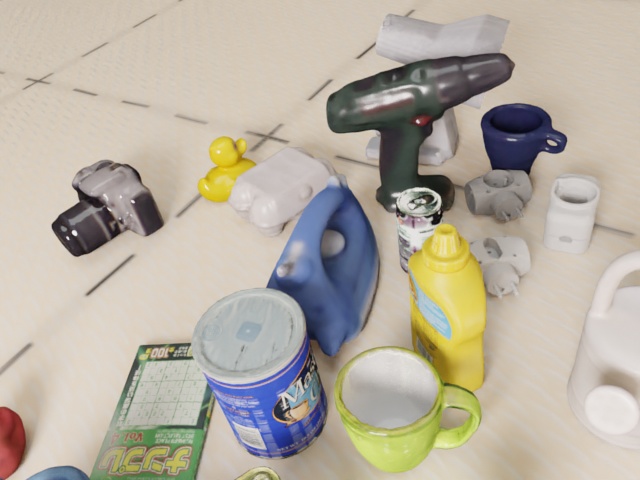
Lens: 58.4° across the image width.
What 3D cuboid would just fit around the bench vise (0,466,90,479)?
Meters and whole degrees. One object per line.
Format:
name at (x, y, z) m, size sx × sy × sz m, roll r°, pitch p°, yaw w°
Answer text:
bench vise at (-0.195, 0.216, 0.428) m, size 0.207 × 0.220 × 0.121 m, roll -7°, pitch 42°, yaw 6°

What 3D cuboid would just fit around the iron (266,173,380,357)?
iron at (0.006, 0.002, 0.673) m, size 0.118 × 0.142 × 0.258 m, roll 5°, pitch 45°, yaw 18°

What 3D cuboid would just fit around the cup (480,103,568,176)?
cup at (0.277, -0.123, 0.783) m, size 0.117 × 0.095 × 0.092 m, roll 28°, pitch 55°, yaw 35°

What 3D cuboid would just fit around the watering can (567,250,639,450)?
watering can at (0.272, 0.091, 0.478) m, size 0.100 × 0.194 × 0.173 m, roll 6°, pitch 45°, yaw 19°

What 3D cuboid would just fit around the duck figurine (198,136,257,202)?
duck figurine at (-0.146, -0.115, 0.877) m, size 0.105 × 0.086 × 0.077 m, roll -38°, pitch 48°, yaw -26°

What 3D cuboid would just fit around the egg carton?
egg carton at (-0.050, -0.072, 0.821) m, size 0.150 × 0.069 × 0.107 m, roll -37°, pitch 48°, yaw -25°

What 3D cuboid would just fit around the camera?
camera at (-0.326, -0.050, 0.836) m, size 0.142 × 0.101 × 0.137 m, roll 29°, pitch 56°, yaw 36°

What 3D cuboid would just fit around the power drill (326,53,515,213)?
power drill at (0.128, -0.137, 0.747) m, size 0.229 × 0.209 × 0.075 m, roll -2°, pitch 43°, yaw 11°

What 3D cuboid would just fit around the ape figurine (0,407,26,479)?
ape figurine at (-0.347, 0.200, 0.576) m, size 0.078 × 0.092 × 0.076 m, roll -29°, pitch 45°, yaw -18°

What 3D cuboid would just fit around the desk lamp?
desk lamp at (0.162, -0.219, 0.825) m, size 0.202 × 0.214 × 0.118 m, roll 7°, pitch 46°, yaw 20°
